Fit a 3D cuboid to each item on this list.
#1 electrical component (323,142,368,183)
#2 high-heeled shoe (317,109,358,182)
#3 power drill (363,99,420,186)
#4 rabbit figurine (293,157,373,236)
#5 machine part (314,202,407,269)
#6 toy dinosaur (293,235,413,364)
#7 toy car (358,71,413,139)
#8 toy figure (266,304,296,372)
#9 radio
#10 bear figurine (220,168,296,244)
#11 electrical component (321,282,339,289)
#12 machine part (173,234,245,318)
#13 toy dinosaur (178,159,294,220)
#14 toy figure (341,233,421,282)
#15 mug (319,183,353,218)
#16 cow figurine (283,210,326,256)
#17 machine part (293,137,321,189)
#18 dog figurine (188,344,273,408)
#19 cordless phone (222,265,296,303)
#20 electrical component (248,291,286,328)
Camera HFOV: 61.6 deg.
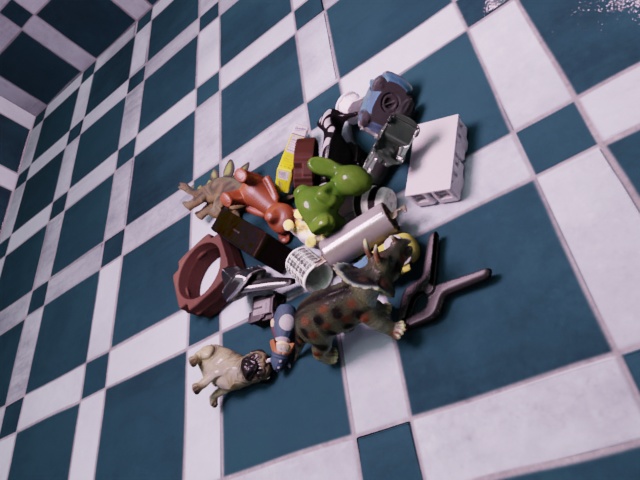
[{"bbox_3d":[0.063,-0.181,1.367,0.115,0.058,0.134,-17,55,31],"label":"electrical component"},{"bbox_3d":[0.012,-0.238,1.350,0.145,0.086,0.249,-6,49,45],"label":"high-heeled shoe"},{"bbox_3d":[0.167,-0.236,1.232,0.232,0.086,0.207,-61,8,4],"label":"power drill"},{"bbox_3d":[0.035,-0.110,1.195,0.170,0.121,0.159,-35,70,18],"label":"rabbit figurine"},{"bbox_3d":[0.085,-0.008,1.176,0.243,0.079,0.079,-34,47,16],"label":"machine part"},{"bbox_3d":[0.028,0.145,1.086,0.405,0.192,0.131,-35,28,27],"label":"toy dinosaur"},{"bbox_3d":[0.155,-0.339,1.363,0.161,0.109,0.103,-63,19,8],"label":"toy car"},{"bbox_3d":[-0.087,0.226,1.245,0.064,0.057,0.154,-2,58,12],"label":"toy figure"},{"bbox_3d":[-0.177,0.002,1.413,0.230,0.131,0.073,29,86,47],"label":"radio"},{"bbox_3d":[-0.146,-0.085,1.407,0.196,0.132,0.120,49,117,24],"label":"bear figurine"},{"bbox_3d":[0.020,0.133,1.210,0.102,0.045,0.078,-25,8,34],"label":"electrical component"},{"bbox_3d":[-0.309,0.100,1.503,0.201,0.087,0.201,-43,44,15],"label":"machine part"},{"bbox_3d":[-0.253,-0.135,1.585,0.472,0.105,0.198,17,72,34],"label":"toy dinosaur"},{"bbox_3d":[0.131,0.052,1.150,0.180,0.082,0.089,-41,4,26],"label":"toy figure"},{"bbox_3d":[0.045,-0.103,1.288,0.107,0.109,0.081,-25,34,40],"label":"mug"},{"bbox_3d":[-0.003,-0.002,1.304,0.168,0.098,0.068,37,86,28],"label":"cow figurine"},{"bbox_3d":[-0.033,-0.170,1.361,0.056,0.179,0.179,0,61,5],"label":"machine part"},{"bbox_3d":[-0.205,0.293,1.302,0.191,0.121,0.172,-27,52,8],"label":"dog figurine"},{"bbox_3d":[-0.142,0.103,1.348,0.184,0.146,0.088,-6,90,13],"label":"cordless phone"},{"bbox_3d":[-0.144,0.177,1.340,0.119,0.047,0.075,-15,56,33],"label":"electrical component"}]
